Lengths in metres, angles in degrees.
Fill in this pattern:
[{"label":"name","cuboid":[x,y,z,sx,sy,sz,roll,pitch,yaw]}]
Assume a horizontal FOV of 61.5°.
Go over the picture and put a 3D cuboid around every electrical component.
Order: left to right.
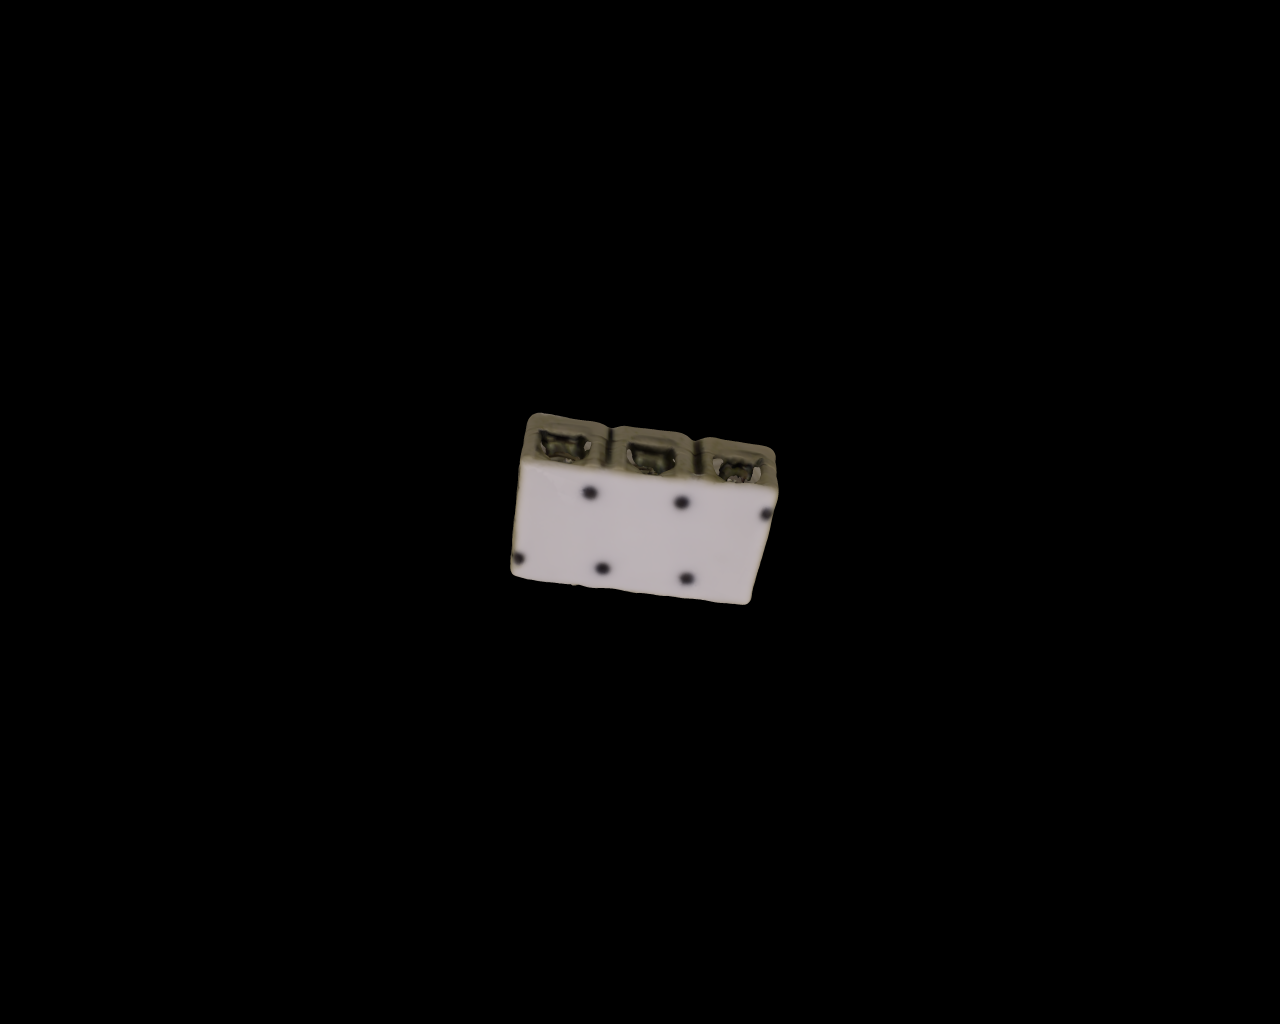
[{"label":"electrical component","cuboid":[0.001,-0.003,0.650,0.150,0.089,0.062,8,34,-5]}]
